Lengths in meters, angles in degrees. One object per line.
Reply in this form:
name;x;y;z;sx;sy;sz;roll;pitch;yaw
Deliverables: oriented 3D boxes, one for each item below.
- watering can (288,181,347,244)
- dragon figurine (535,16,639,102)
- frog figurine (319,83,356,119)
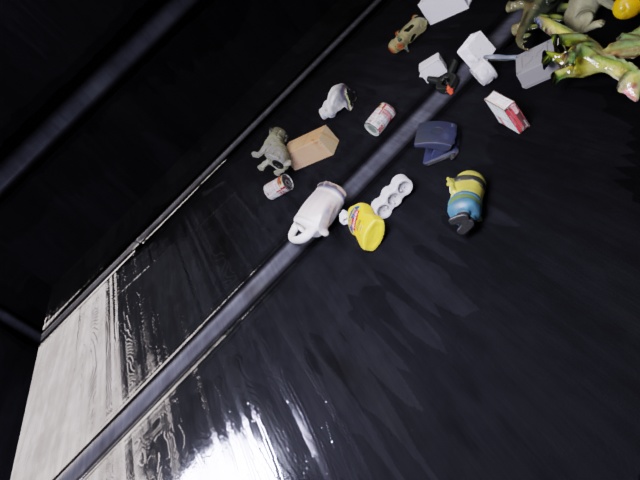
watering can;0.005;-0.079;1.579;0.227;0.103;0.346;-54;17;-15
dragon figurine;0.688;-0.474;1.265;0.242;0.119;0.420;-3;49;12
frog figurine;0.058;-0.582;2.162;0.158;0.121;0.140;-11;61;28
